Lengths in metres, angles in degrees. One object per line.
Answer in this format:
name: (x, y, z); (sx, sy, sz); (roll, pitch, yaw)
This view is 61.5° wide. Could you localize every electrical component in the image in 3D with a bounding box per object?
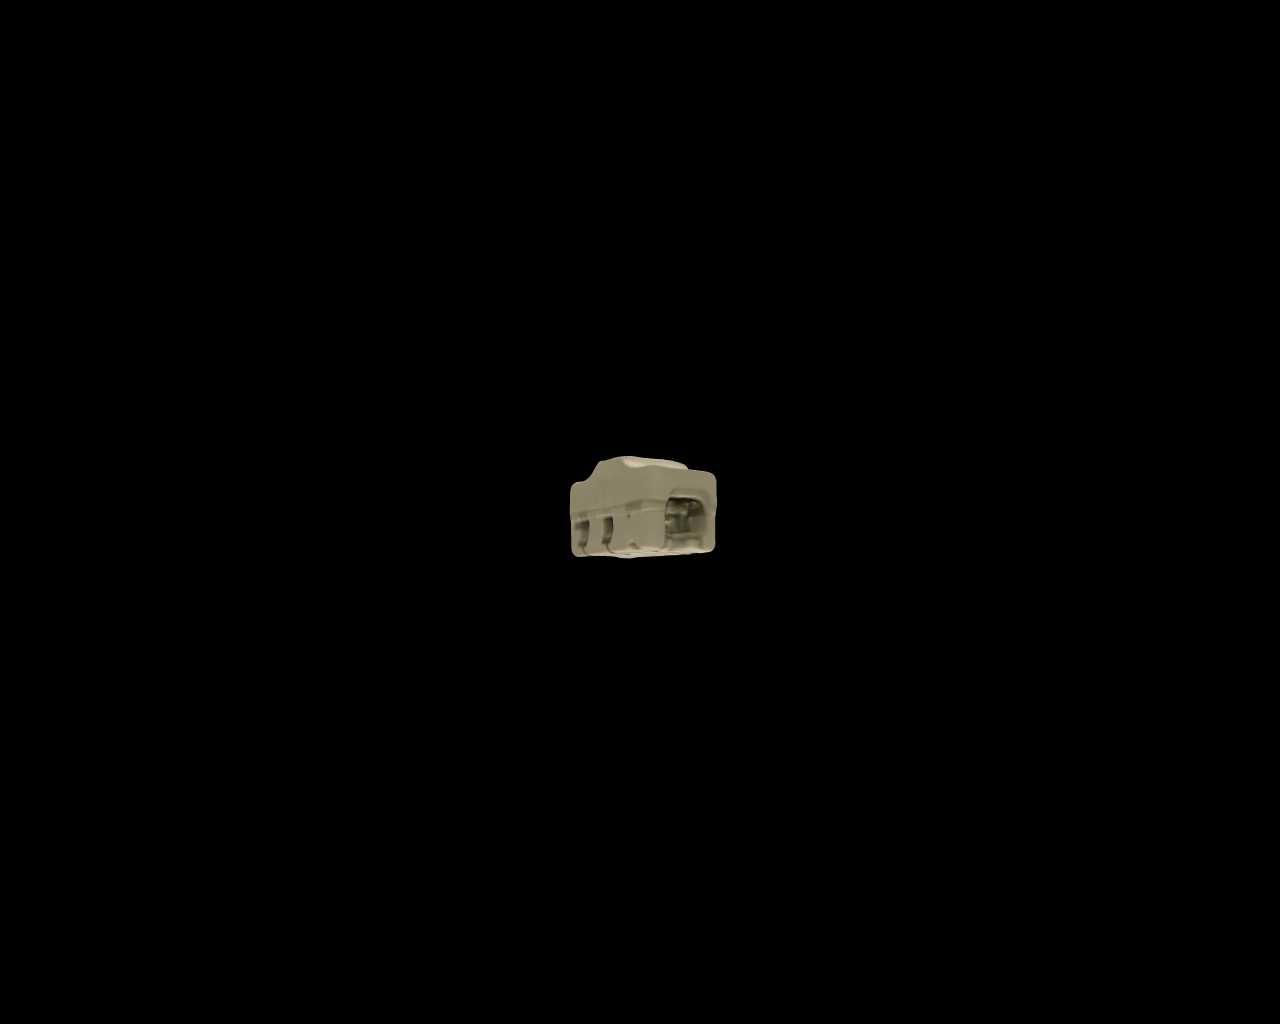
electrical component: (0.001, -0.003, 0.650); (0.050, 0.055, 0.089); (5, -8, -35)
